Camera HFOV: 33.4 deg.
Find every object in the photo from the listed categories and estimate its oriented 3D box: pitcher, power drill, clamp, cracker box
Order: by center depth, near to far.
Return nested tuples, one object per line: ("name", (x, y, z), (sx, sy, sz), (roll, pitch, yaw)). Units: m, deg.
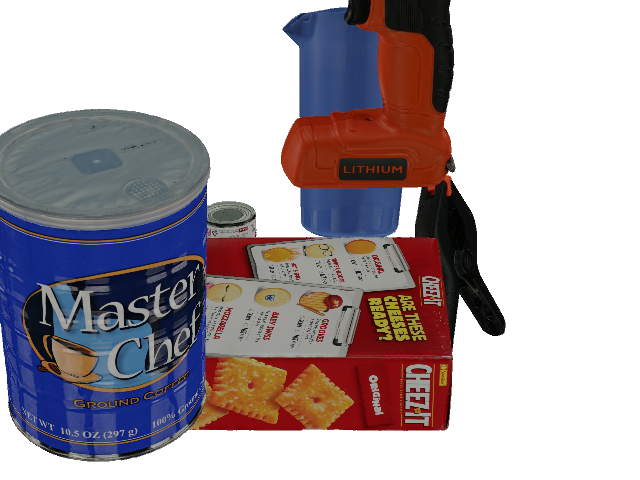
("power drill", (0.020, -0.120, 0.618), (0.184, 0.188, 0.057), (0, 37, -8))
("cracker box", (-0.017, 0.065, 0.780), (0.213, 0.072, 0.164), (0, 30, 2))
("clamp", (0.118, 0.030, 0.983), (0.039, 0.171, 0.120), (-12, 12, 35))
("pitcher", (0.048, -0.128, 1.158), (0.149, 0.243, 0.144), (8, 12, 27))

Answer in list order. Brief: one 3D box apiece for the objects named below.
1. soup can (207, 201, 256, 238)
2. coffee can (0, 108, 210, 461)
("soup can", (-0.108, 0.013, 1.246), (0.068, 0.102, 0.068), (0, 25, 0))
("coffee can", (-0.106, 0.021, 0.520), (0.103, 0.140, 0.103), (3, 33, -2))
